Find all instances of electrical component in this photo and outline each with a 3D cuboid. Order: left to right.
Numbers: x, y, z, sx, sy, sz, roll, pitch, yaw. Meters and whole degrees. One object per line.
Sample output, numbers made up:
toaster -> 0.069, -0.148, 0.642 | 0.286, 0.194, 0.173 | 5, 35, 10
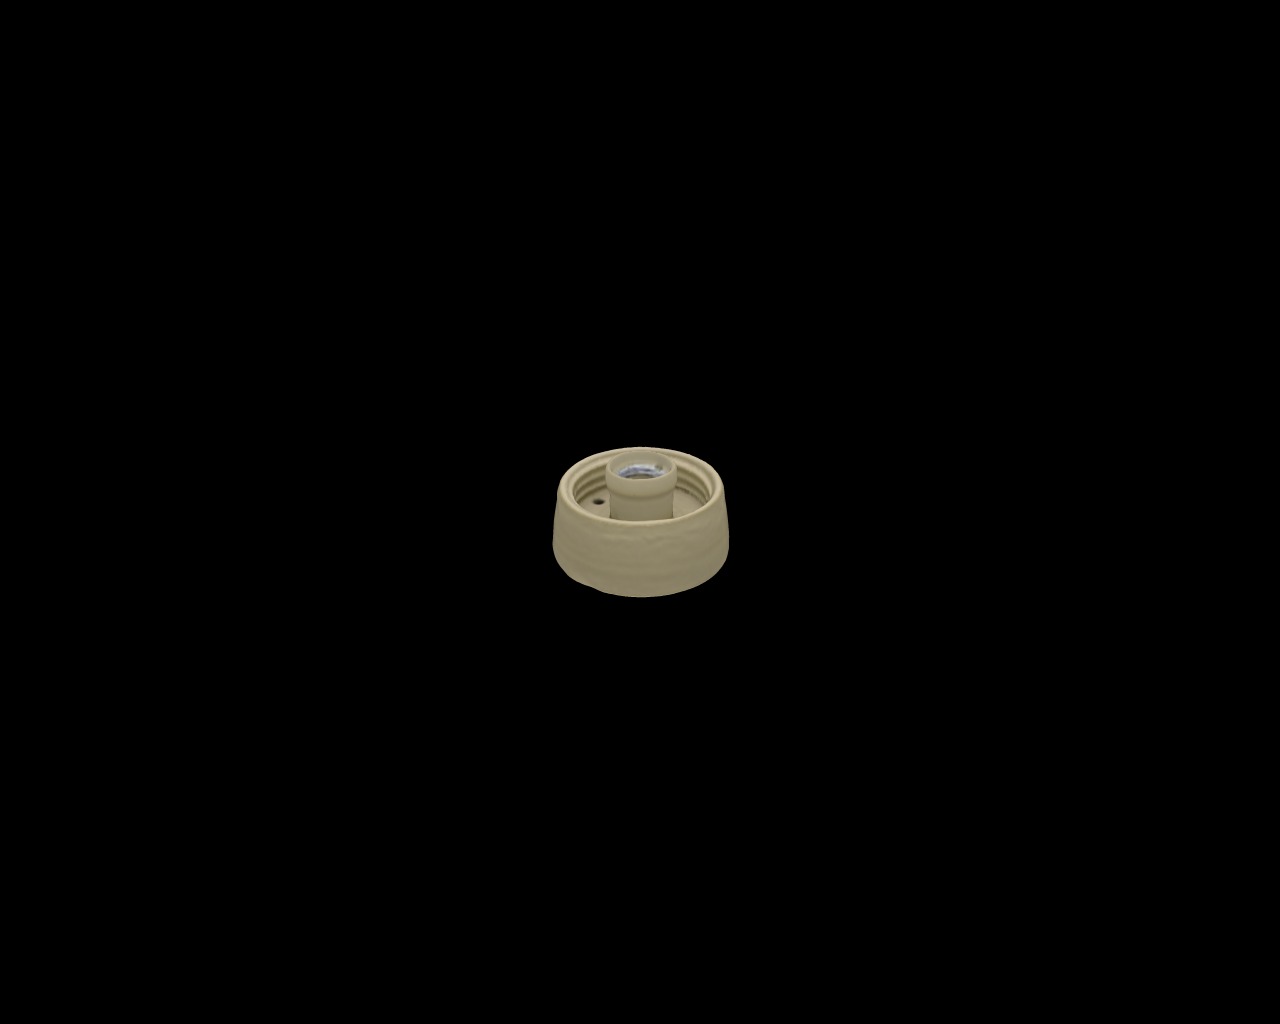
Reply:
electrical component -> 0.001, -0.003, 0.650 | 0.108, 0.060, 0.108 | 0, 30, 0
